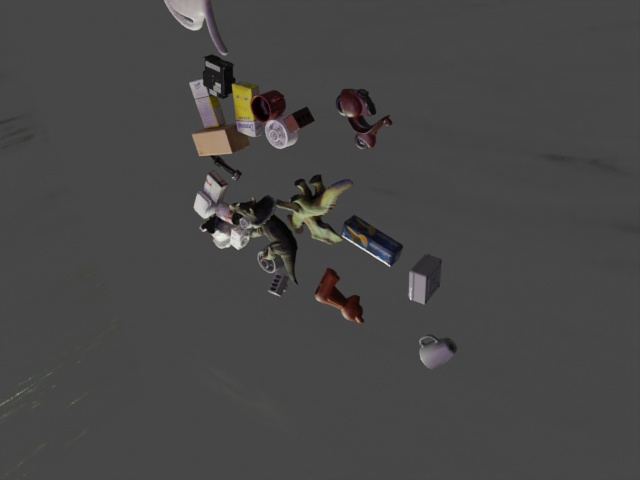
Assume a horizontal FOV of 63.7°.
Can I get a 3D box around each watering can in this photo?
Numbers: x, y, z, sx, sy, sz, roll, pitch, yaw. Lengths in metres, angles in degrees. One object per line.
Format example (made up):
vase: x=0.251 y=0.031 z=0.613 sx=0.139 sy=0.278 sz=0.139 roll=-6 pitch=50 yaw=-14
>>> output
watering can: x=-0.391 y=-0.767 z=1.645 sx=0.350 sy=0.105 sz=0.219 roll=43 pitch=138 yaw=15

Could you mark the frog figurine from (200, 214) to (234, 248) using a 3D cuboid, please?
frog figurine: x=-0.414 y=-0.034 z=2.187 sx=0.137 sy=0.125 sz=0.157 roll=-2 pitch=151 yaw=36

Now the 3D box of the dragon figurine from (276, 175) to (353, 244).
dragon figurine: x=0.005 y=-0.088 z=1.742 sx=0.409 sy=0.124 sz=0.239 roll=-2 pitch=132 yaw=47
